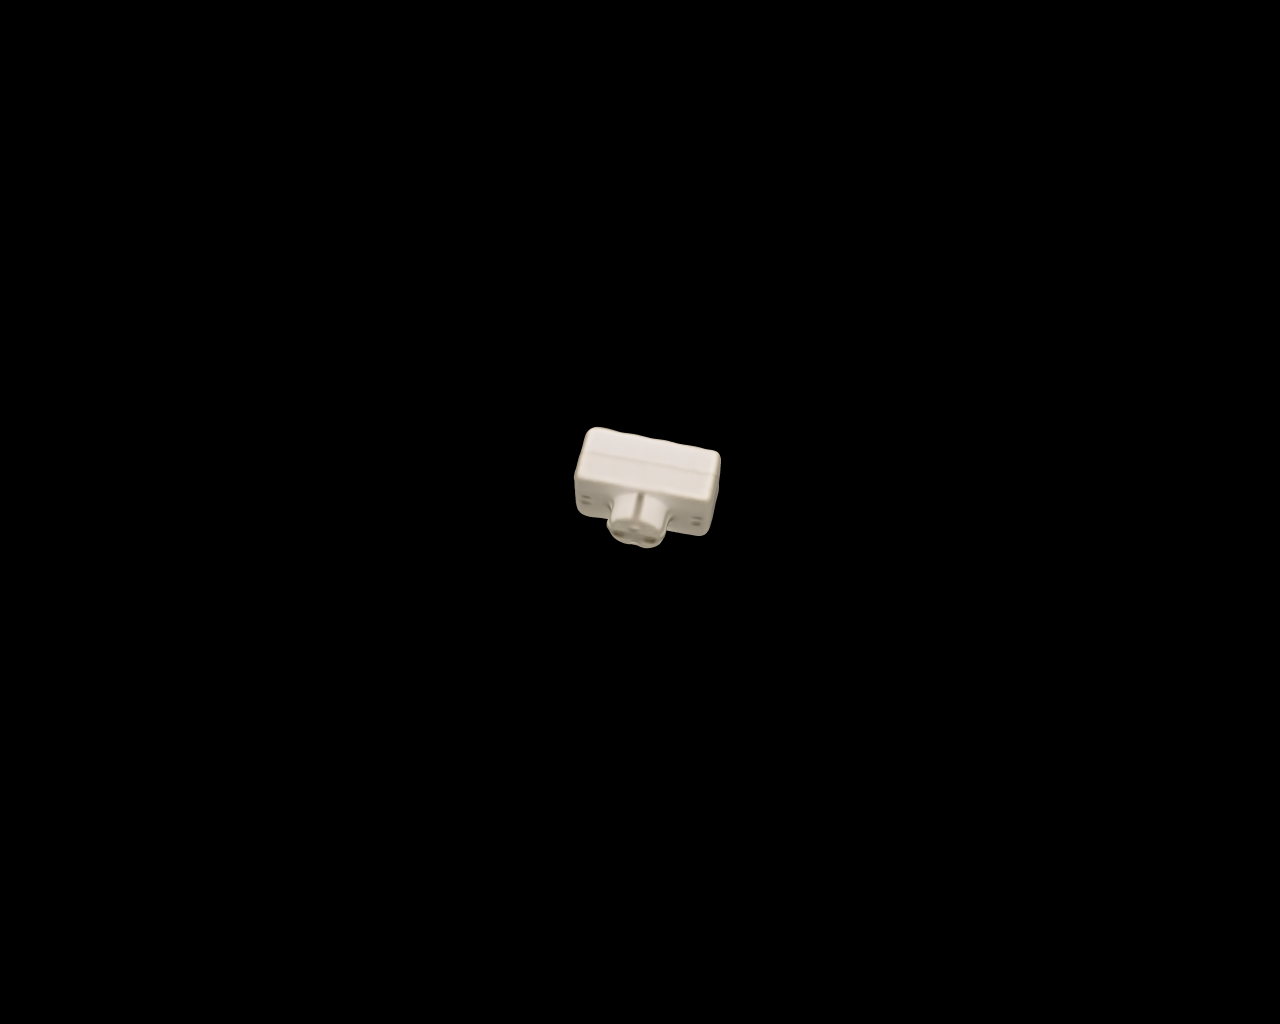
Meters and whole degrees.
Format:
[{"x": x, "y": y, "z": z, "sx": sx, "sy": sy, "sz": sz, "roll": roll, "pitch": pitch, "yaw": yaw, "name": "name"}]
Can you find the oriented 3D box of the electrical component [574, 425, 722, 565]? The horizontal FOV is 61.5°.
[{"x": 0.001, "y": -0.003, "z": 0.650, "sx": 0.083, "sy": 0.076, "sz": 0.047, "roll": 11, "pitch": -30, "yaw": 7, "name": "electrical component"}]
